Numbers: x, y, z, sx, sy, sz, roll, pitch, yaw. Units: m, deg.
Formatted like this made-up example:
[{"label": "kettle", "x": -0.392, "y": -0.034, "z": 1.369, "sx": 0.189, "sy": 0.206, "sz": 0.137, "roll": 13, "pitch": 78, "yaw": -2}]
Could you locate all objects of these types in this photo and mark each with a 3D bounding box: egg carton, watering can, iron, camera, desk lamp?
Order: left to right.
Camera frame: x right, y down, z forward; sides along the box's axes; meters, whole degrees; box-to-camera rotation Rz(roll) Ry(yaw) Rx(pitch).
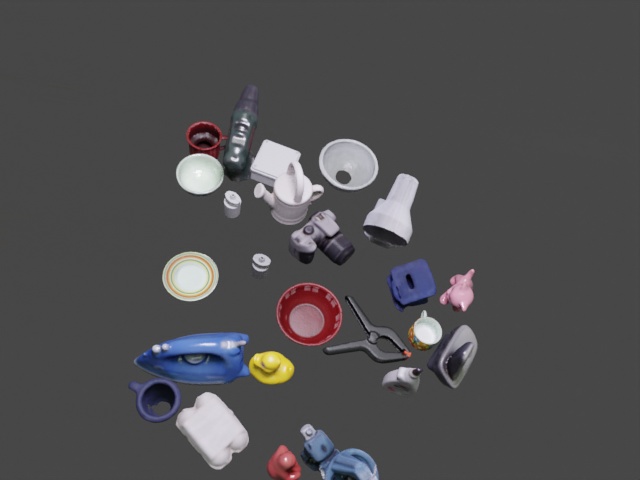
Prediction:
[{"label": "iron", "x": -0.282, "y": 0.249, "z": 1.258, "sx": 0.258, "sy": 0.141, "sz": 0.118, "roll": 0, "pitch": 63, "yaw": -11}, {"label": "egg carton", "x": -0.229, "y": 0.407, "z": 1.228, "sx": 0.150, "sy": 0.069, "sz": 0.107, "roll": 44, "pitch": 64, "yaw": 12}, {"label": "watering can", "x": -0.076, "y": -0.122, "z": 1.459, "sx": 0.173, "sy": 0.194, "sz": 0.101, "roll": -28, "pitch": 71, "yaw": -22}, {"label": "camera", "x": 0.013, "y": 0.005, "z": 1.465, "sx": 0.136, "sy": 0.101, "sz": 0.143, "roll": 44, "pitch": 64, "yaw": 12}, {"label": "desk lamp", "x": 0.182, "y": -0.061, "z": 1.469, "sx": 0.118, "sy": 0.213, "sz": 0.203, "roll": 23, "pitch": 61, "yaw": 1}]

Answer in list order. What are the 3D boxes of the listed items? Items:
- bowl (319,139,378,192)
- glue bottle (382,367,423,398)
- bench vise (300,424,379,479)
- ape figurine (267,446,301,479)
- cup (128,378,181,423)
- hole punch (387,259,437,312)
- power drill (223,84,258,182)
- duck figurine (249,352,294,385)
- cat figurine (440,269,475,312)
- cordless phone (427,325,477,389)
[{"label": "bowl", "x": 0.074, "y": -0.195, "z": 1.595, "sx": 0.167, "sy": 0.074, "sz": 0.167, "roll": 5, "pitch": 62, "yaw": -9}, {"label": "glue bottle", "x": 0.198, "y": 0.316, "z": 1.302, "sx": 0.078, "sy": 0.173, "sz": 0.037, "roll": 19, "pitch": 61, "yaw": -1}, {"label": "bench vise", "x": 0.037, "y": 0.468, "z": 1.165, "sx": 0.207, "sy": 0.219, "sz": 0.122, "roll": 29, "pitch": 61, "yaw": 4}, {"label": "ape figurine", "x": -0.073, "y": 0.474, "z": 1.212, "sx": 0.076, "sy": 0.092, "sz": 0.078, "roll": -4, "pitch": 64, "yaw": -13}, {"label": "cup", "x": -0.353, "y": 0.344, "z": 1.222, "sx": 0.117, "sy": 0.095, "sz": 0.092, "roll": 27, "pitch": 61, "yaw": 3}, {"label": "hole punch", "x": 0.232, "y": 0.114, "z": 1.459, "sx": 0.101, "sy": 0.091, "sz": 0.108, "roll": -9, "pitch": 65, "yaw": -16}, {"label": "power drill", "x": -0.205, "y": -0.259, "z": 1.495, "sx": 0.075, "sy": 0.208, "sz": 0.229, "roll": 11, "pitch": 62, "yaw": -5}, {"label": "duck figurine", "x": -0.108, "y": 0.285, "z": 1.306, "sx": 0.104, "sy": 0.086, "sz": 0.077, "roll": 14, "pitch": 61, "yaw": -4}, {"label": "cat figurine", "x": 0.362, "y": 0.130, "z": 1.462, "sx": 0.067, "sy": 0.117, "sz": 0.128, "roll": 31, "pitch": 62, "yaw": 6}, {"label": "cordless phone", "x": 0.339, "y": 0.261, "z": 1.351, "sx": 0.094, "sy": 0.185, "sz": 0.148, "roll": 32, "pitch": 62, "yaw": 6}]
